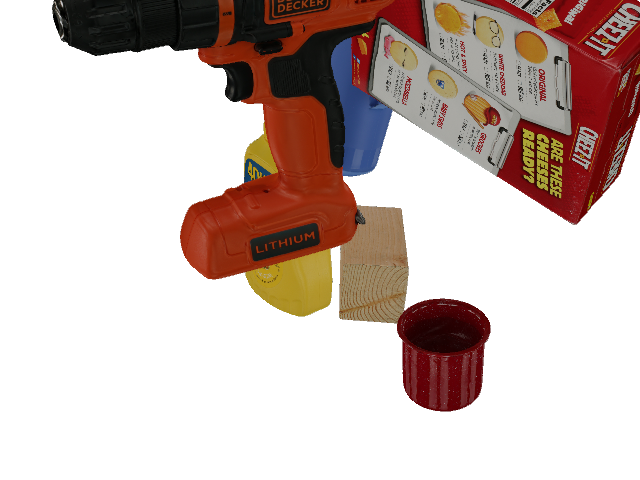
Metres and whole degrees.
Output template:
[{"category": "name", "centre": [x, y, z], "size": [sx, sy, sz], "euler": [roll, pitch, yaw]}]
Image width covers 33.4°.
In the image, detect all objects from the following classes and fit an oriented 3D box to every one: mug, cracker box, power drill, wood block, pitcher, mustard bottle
[{"category": "mug", "centre": [0.131, 0.113, 1.092], "size": [0.093, 0.081, 0.117], "euler": [19, 39, 30]}, {"category": "cracker box", "centre": [0.121, -0.131, 0.750], "size": [0.214, 0.072, 0.164], "euler": [35, -26, 23]}, {"category": "power drill", "centre": [-0.044, -0.071, 0.578], "size": [0.184, 0.188, 0.057], "euler": [-14, 39, -19]}, {"category": "wood block", "centre": [0.075, 0.030, 1.553], "size": [0.091, 0.090, 0.206], "euler": [4, 25, -1]}, {"category": "pitcher", "centre": [0.036, -0.189, 1.058], "size": [0.145, 0.243, 0.149], "euler": [12, 18, -1]}, {"category": "mustard bottle", "centre": [-0.028, -0.034, 0.916], "size": [0.058, 0.192, 0.096], "euler": [-20, 39, -30]}]
